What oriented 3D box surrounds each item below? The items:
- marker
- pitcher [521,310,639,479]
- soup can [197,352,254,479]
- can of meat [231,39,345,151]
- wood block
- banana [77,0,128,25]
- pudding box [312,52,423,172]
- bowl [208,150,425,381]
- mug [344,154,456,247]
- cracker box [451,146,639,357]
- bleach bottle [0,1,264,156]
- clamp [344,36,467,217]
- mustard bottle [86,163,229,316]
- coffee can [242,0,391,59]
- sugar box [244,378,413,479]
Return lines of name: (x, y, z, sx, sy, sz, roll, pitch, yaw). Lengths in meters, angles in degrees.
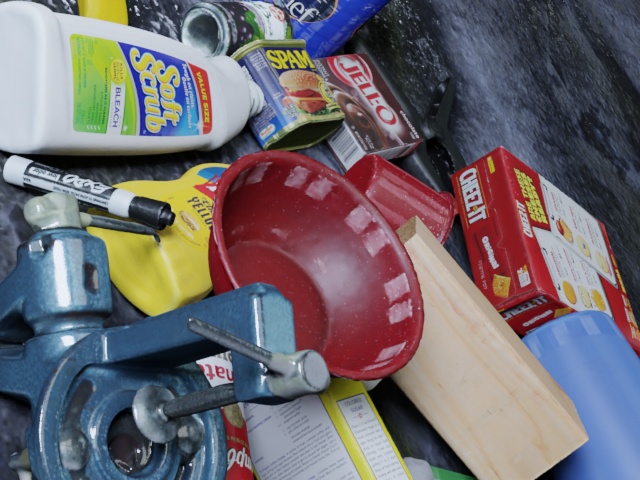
marker: (-0.149, -0.030, 0.693, 0.121, 0.020, 0.020, 17, 32, 15)
pitcher: (0.261, 0.191, 0.937, 0.144, 0.149, 0.243, 0, 53, -35)
soup can: (-0.078, 0.119, 0.654, 0.068, 0.069, 0.102, 21, 44, -37)
can of meat: (-0.032, -0.126, 0.941, 0.101, 0.058, 0.084, -17, 74, -58)
wood block: (0.107, 0.092, 0.848, 0.206, 0.090, 0.091, 50, 10, -5)
banana: (-0.184, -0.188, 0.843, 0.069, 0.037, 0.198, 24, 43, -35)
pudding box: (0.034, -0.124, 1.024, 0.089, 0.039, 0.113, -18, 73, -44)
bowl: (-0.013, 0.025, 0.661, 0.162, 0.055, 0.162, 26, 43, -27)
mug: (0.052, -0.011, 0.918, 0.081, 0.093, 0.117, 31, 74, -19)
cracker box: (0.227, 0.026, 1.063, 0.213, 0.072, 0.164, 27, 43, -42)
bleach bottle: (-0.129, -0.115, 0.792, 0.250, 0.068, 0.102, -9, 103, -54)
clamp: (0.098, -0.114, 1.099, 0.164, 0.036, 0.210, 20, 48, -37)
mustard bottle: (-0.076, -0.010, 0.783, 0.096, 0.058, 0.191, 52, 33, 11)
coffee can: (0.006, -0.239, 1.016, 0.102, 0.141, 0.103, 30, 40, -28)
sugar box: (-0.017, 0.108, 0.711, 0.048, 0.093, 0.176, -4, 62, -51)
